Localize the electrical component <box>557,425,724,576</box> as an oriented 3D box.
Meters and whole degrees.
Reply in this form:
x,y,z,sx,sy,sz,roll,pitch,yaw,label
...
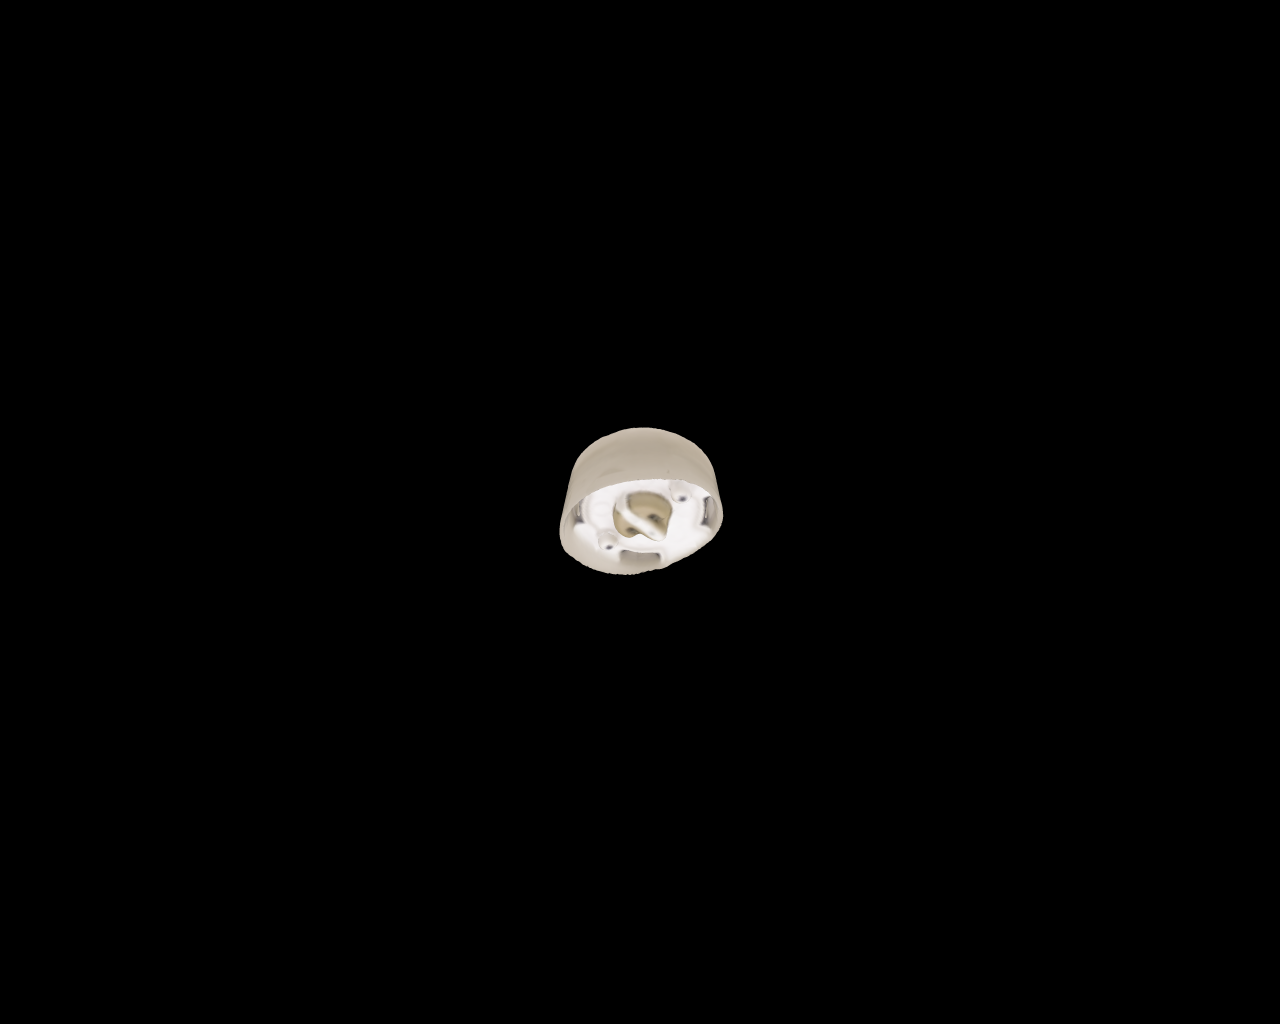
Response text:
x,y,z,sx,sy,sz,roll,pitch,yaw,label
0.001,-0.003,0.650,0.099,0.099,0.064,0,44,0,electrical component
